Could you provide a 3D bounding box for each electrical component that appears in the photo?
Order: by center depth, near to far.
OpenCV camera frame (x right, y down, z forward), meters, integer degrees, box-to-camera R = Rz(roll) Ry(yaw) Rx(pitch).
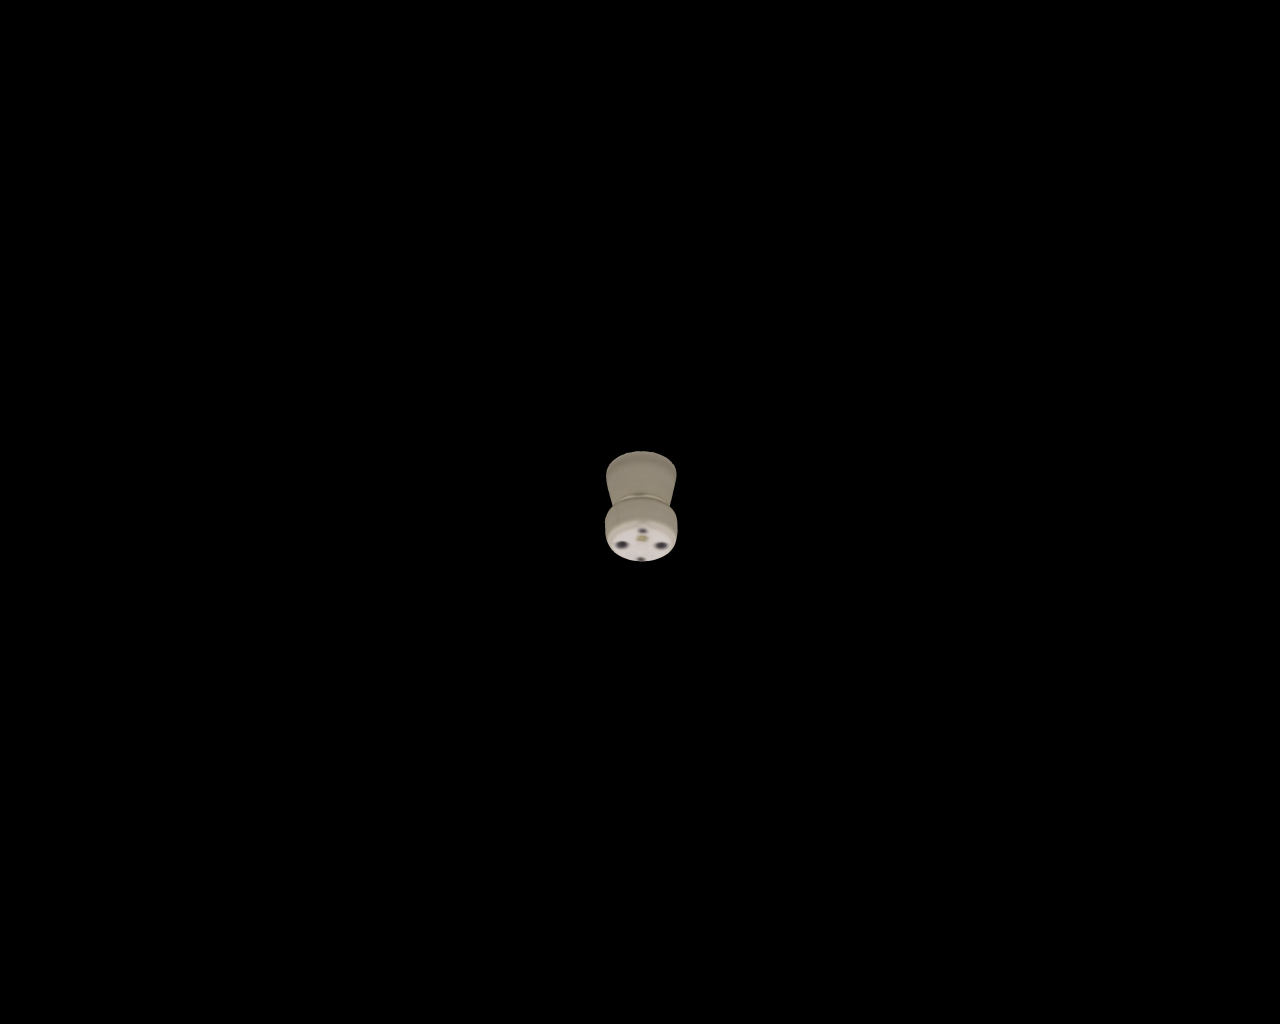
[{"bbox_3d":[0.001,-0.003,0.650,0.045,0.055,0.044,0,-35,0],"label":"electrical component"}]
